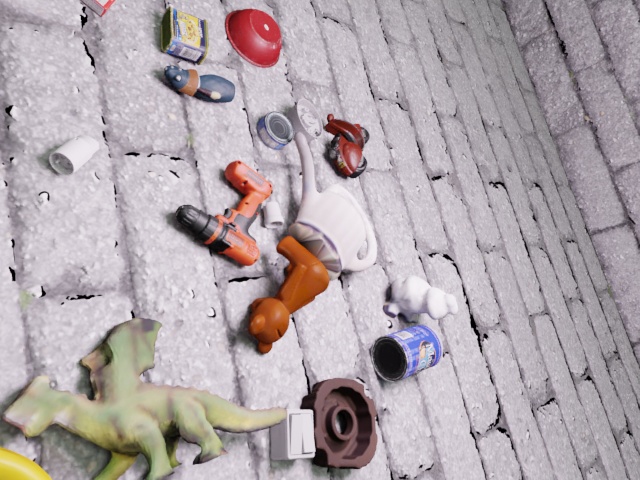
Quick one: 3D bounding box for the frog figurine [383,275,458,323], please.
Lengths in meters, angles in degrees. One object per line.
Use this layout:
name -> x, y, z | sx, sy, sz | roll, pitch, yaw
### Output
frog figurine -> 0.251, 0.137, 1.243 | 0.136, 0.157, 0.125 | 42, 46, -21

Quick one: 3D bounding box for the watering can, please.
watering can -> 0.003, -0.058, 1.143 | 0.345, 0.103, 0.229 | 53, 45, -12

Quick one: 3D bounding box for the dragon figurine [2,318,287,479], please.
dragon figurine -> -0.246, 0.229, 0.781 | 0.412, 0.120, 0.246 | -7, 68, -46
